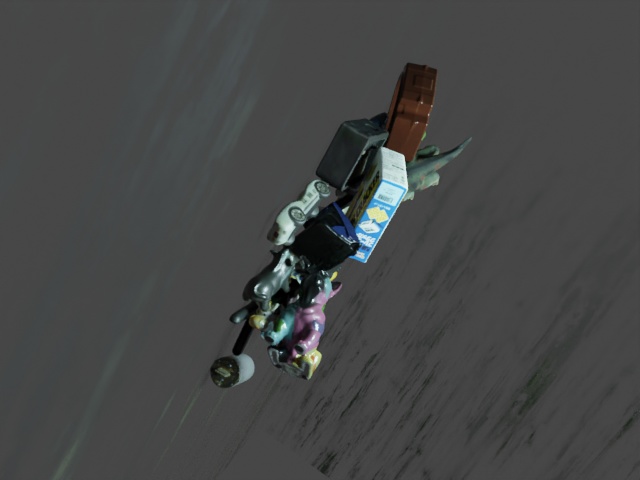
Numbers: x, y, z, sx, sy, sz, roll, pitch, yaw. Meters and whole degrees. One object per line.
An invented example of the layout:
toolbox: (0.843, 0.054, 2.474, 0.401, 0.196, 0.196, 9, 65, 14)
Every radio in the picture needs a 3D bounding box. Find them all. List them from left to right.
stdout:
radio: (0.077, -0.193, 1.184, 0.131, 0.073, 0.229, -60, 173, 21)

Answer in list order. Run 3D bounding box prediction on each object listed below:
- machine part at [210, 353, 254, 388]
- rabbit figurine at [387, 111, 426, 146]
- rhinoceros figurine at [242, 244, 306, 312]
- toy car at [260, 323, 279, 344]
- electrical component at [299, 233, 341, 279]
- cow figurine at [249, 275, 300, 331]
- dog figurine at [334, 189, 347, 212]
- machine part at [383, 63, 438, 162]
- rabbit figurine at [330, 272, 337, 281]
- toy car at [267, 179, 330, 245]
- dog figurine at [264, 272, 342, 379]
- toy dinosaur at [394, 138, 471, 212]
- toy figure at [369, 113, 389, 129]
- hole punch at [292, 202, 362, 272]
machine part: (-0.220, 0.331, 1.370, 0.079, 0.079, 0.243, -57, 171, -6)
rabbit figurine: (0.184, -0.265, 1.502, 0.170, 0.121, 0.159, -37, 173, -12)
rhinoceros figurine: (-0.099, 0.069, 1.183, 0.190, 0.073, 0.112, -48, 156, -40)
toy car: (-0.107, 0.209, 1.537, 0.103, 0.109, 0.161, -109, -144, -73)
electrical component: (-0.009, 0.037, 1.352, 0.058, 0.134, 0.115, -24, -172, 25)
cow figurine: (-0.099, 0.144, 1.242, 0.167, 0.068, 0.098, -29, 136, -60)
dog figurine: (0.082, -0.112, 1.494, 0.172, 0.121, 0.191, -64, -170, 3)
machine part: (0.215, -0.311, 1.318, 0.201, 0.087, 0.201, 101, 2, -57)
rabbit figurine: (0.018, 0.058, 1.523, 0.173, 0.122, 0.162, -47, 164, -26)
toy car: (-0.040, -0.059, 1.082, 0.202, 0.056, 0.073, -52, 176, -49)
dog figurine: (-0.026, 0.179, 1.220, 0.191, 0.109, 0.219, 81, 31, -43)
toy dinosaur: (0.236, -0.165, 1.531, 0.192, 0.131, 0.404, -33, 171, -46)
toy figure: (0.127, -0.248, 1.326, 0.058, 0.064, 0.154, -8, 138, -25)
hole punch: (0.017, -0.006, 1.168, 0.142, 0.115, 0.092, -35, -159, 35)
